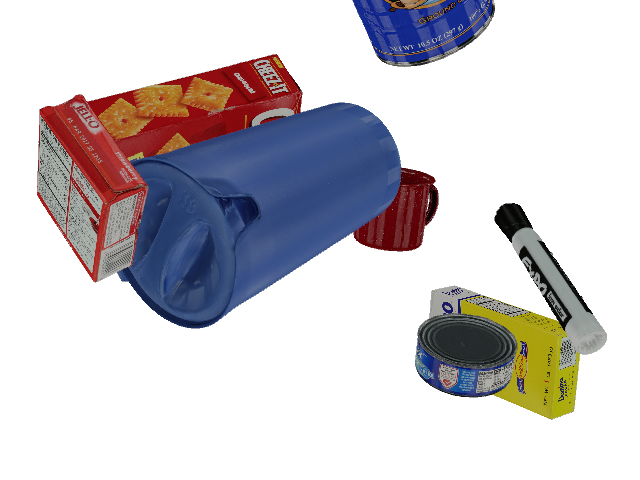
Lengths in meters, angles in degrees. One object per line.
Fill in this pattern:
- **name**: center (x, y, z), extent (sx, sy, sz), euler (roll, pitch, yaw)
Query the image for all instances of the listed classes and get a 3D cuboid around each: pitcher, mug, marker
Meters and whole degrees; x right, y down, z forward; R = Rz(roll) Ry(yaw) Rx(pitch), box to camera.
- **pitcher**: center (-0.050, -0.031, 0.873), extent (0.149, 0.145, 0.242), euler (29, 35, 28)
- **mug**: center (0.091, -0.038, 1.242), extent (0.117, 0.081, 0.093), euler (-8, 21, -39)
- **marker**: center (0.133, 0.018, 0.630), extent (0.020, 0.020, 0.121), euler (0, 39, -21)

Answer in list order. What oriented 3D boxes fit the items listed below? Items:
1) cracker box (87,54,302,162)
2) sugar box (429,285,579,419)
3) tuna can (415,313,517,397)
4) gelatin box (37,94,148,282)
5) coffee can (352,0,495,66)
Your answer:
- **cracker box**: center (-0.130, -0.082, 1.070), extent (0.213, 0.072, 0.164), euler (-17, -37, -21)
- **sugar box**: center (0.188, 0.114, 1.126), extent (0.048, 0.093, 0.177), euler (-10, 18, -42)
- **tuna can**: center (0.125, 0.098, 0.920), extent (0.086, 0.034, 0.086), euler (3, 26, -2)
- **gelatin box**: center (-0.135, -0.030, 0.625), extent (0.030, 0.073, 0.089), euler (-26, -22, -30)
- **coffee can**: center (0.063, -0.219, 0.812), extent (0.103, 0.102, 0.140), euler (0, -44, 34)
